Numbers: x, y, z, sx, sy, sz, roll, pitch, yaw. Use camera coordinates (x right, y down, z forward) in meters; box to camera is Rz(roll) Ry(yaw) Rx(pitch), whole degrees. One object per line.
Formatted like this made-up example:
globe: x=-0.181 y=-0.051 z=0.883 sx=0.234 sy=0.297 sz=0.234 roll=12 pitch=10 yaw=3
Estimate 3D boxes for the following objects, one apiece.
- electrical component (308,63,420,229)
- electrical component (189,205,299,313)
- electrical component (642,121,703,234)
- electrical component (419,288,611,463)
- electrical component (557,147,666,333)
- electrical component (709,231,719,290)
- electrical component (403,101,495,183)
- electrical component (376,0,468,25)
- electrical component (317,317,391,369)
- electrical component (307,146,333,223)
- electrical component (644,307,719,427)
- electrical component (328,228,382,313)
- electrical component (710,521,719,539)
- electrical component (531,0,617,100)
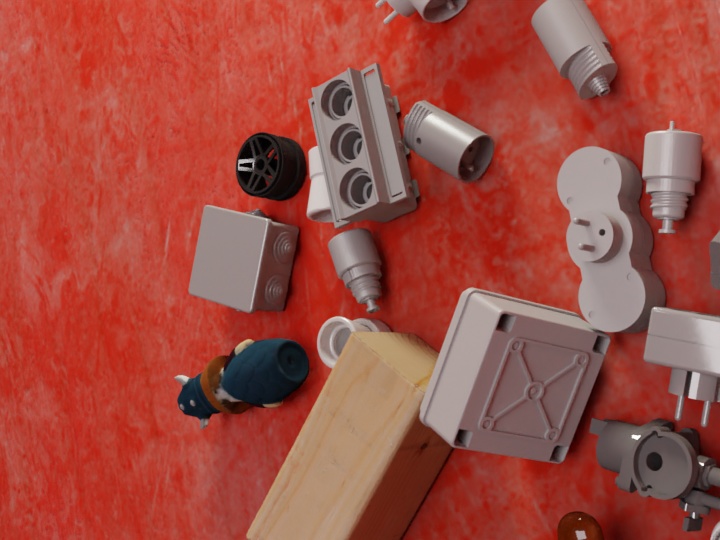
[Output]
electrical component: x=0.006 y=-0.104 z=0.930 sx=0.079 sy=0.063 sz=0.121 roll=-22 pitch=73 yaw=35
electrical component: x=-0.109 y=-0.010 z=1.022 sx=0.100 sy=0.048 sz=0.099 roll=14 pitch=95 yaw=38
electrical component: x=0.223 y=-0.065 z=0.769 sx=0.040 sy=0.040 sz=0.078 roll=3 pitch=88 yaw=39
electrical component: x=0.114 y=0.079 z=0.795 sx=0.056 sy=0.109 sz=0.108 roll=36 pitch=110 yaw=60
electrical component: x=0.175 y=-0.023 z=0.782 sx=0.052 sy=0.074 sz=0.138 roll=-17 pitch=76 yaw=36
electrical component: x=0.292 y=-0.005 z=0.686 sx=0.121 sy=0.063 sz=0.078 roll=18 pitch=138 yaw=38
electrical component: x=0.067 y=-0.109 z=0.894 sx=0.081 sy=0.043 sz=0.043 roll=36 pitch=108 yaw=35
electrical component: x=0.045 y=-0.244 z=0.923 sx=0.079 sy=0.044 sz=0.077 roll=-37 pitch=65 yaw=30
electrical component: x=-0.003 y=0.063 z=0.927 sx=0.045 sy=0.055 sz=0.045 roll=-4 pitch=83 yaw=38
electrical component: x=-0.028 y=-0.080 z=0.969 sx=0.044 sy=0.044 sz=0.065 roll=-15 pitch=72 yaw=37
electrical component: x=0.235 y=0.069 z=0.743 sx=0.066 sy=0.047 sz=0.076 roll=11 pitch=93 yaw=37
electrical component: x=0.000 y=0.000 z=0.940 sx=0.040 sy=0.040 sz=0.078 roll=-31 pitch=68 yaw=32
electrical component: x=0.252 y=0.183 z=0.710 sx=0.048 sy=0.062 sz=0.048 roll=-4 pitch=84 yaw=38
electrical component: x=0.168 y=-0.167 z=0.819 sx=0.043 sy=0.043 sz=0.081 roll=-37 pitch=65 yaw=30
